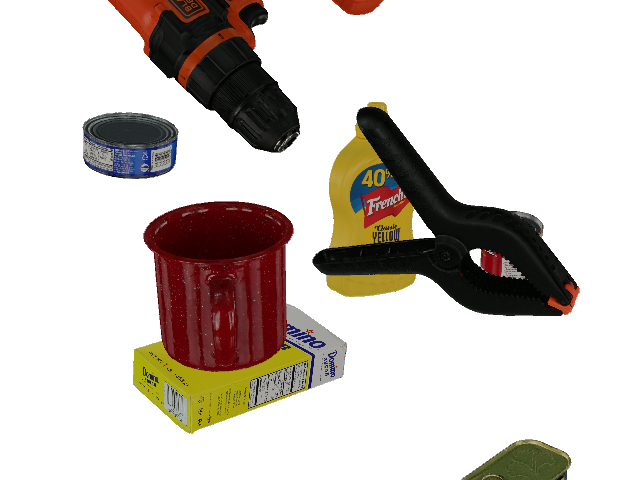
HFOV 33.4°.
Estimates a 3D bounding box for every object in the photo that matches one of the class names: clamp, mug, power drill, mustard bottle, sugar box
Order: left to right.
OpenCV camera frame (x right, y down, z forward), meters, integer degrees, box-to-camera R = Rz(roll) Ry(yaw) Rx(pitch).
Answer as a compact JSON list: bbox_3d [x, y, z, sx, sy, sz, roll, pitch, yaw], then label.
[{"bbox_3d":[-0.061,0.035,0.668,0.093,0.081,0.117,-4,25,-8],"label":"mug"},{"bbox_3d":[-0.072,0.111,0.973,0.175,0.048,0.093,-18,35,-37],"label":"sugar box"},{"bbox_3d":[-0.036,-0.163,0.746,0.187,0.184,0.057,-36,-11,-35],"label":"power drill"},{"bbox_3d":[0.054,-0.043,1.075,0.096,0.192,0.058,-8,18,-28],"label":"mustard bottle"},{"bbox_3d":[0.098,-0.006,0.809,0.210,0.165,0.036,21,42,15],"label":"clamp"}]

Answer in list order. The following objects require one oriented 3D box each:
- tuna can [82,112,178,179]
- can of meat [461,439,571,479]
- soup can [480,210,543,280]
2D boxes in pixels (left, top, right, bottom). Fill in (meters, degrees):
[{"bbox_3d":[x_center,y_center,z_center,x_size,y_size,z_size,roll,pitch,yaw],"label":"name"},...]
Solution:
[{"bbox_3d":[-0.174,-0.087,0.976,0.086,0.034,0.086,6,25,-3],"label":"tuna can"},{"bbox_3d":[0.164,0.229,0.892,0.101,0.084,0.058,-24,28,-37],"label":"can of meat"},{"bbox_3d":[0.217,0.026,1.218,0.068,0.102,0.068,-2,29,1],"label":"soup can"}]
